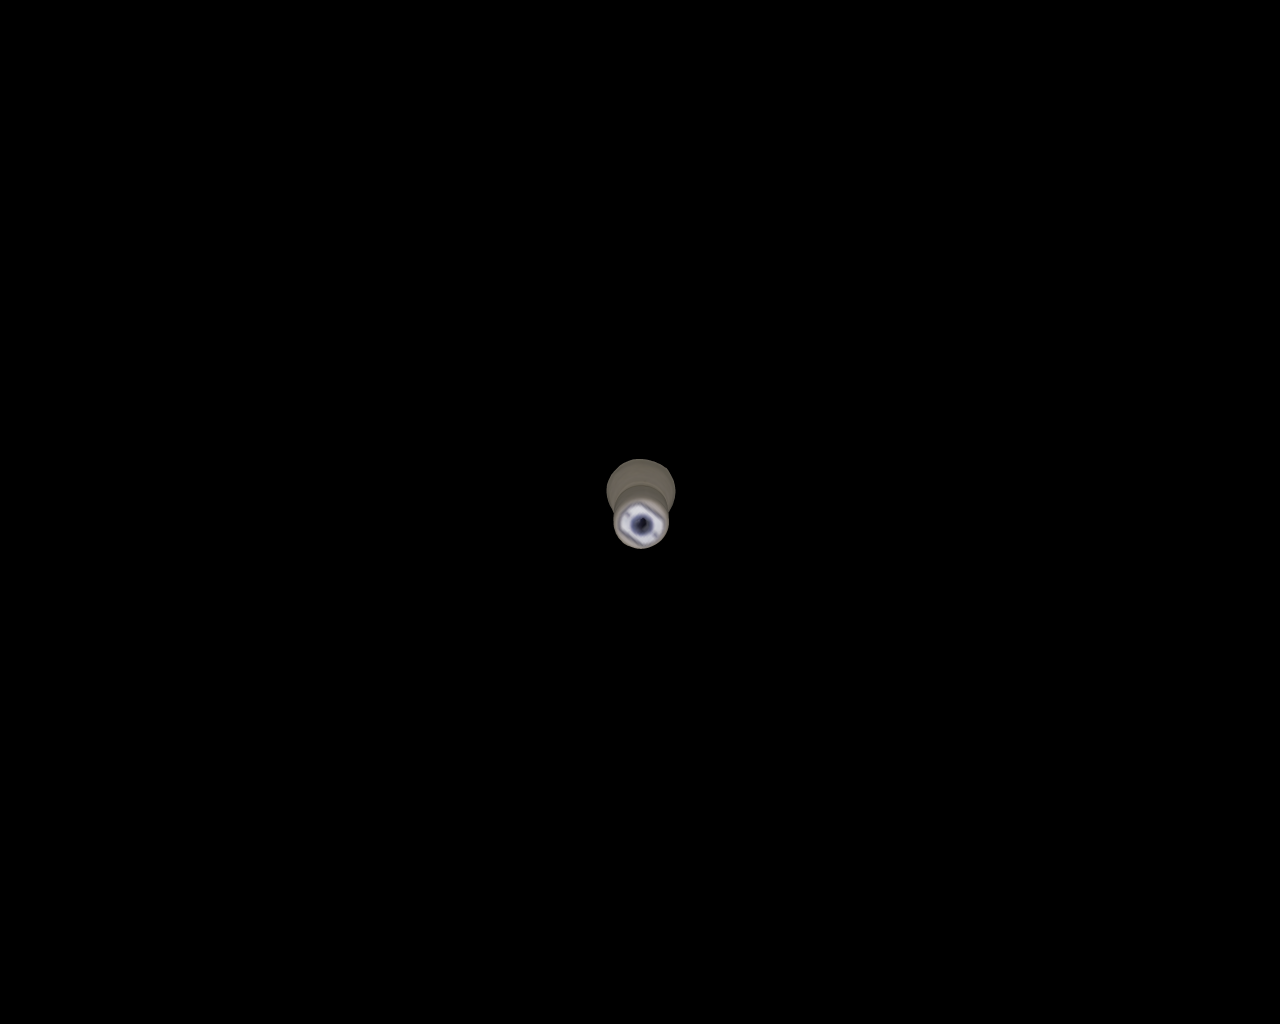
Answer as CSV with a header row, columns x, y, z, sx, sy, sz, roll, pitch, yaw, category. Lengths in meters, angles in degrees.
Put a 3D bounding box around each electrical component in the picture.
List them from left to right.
x,y,z,sx,sy,sz,roll,pitch,yaw,category
0.001,-0.003,0.650,0.044,0.044,0.065,0,20,0,electrical component
